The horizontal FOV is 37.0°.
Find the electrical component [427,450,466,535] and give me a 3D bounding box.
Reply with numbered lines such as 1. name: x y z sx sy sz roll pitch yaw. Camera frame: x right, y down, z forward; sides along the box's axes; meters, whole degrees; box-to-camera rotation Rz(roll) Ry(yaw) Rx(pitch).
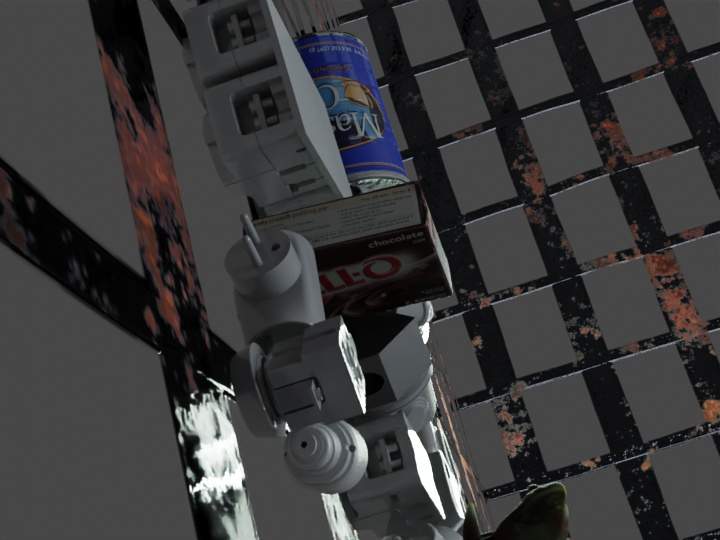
1. electrical component: 0.050 0.191 0.863 0.095 0.059 0.053 65 9 -54

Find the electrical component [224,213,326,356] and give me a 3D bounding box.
1. electrical component: -0.047 0.005 0.570 0.077 0.043 0.079 -102 172 -50

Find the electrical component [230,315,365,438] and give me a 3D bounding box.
1. electrical component: -0.030 0.053 0.520 0.066 0.055 0.048 -89 160 -75

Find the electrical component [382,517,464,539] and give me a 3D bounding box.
1. electrical component: 0.058 0.218 0.800 0.079 0.044 0.077 -40 121 -36

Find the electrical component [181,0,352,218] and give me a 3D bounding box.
1. electrical component: -0.057 -0.092 0.714 0.186 0.060 0.105 56 17 -72

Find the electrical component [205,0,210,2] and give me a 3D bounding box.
1. electrical component: -0.086 -0.232 0.817 0.052 0.074 0.138 -89 160 -75

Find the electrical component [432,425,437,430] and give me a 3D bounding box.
1. electrical component: 0.066 0.205 1.051 0.065 0.047 0.076 66 8 -47

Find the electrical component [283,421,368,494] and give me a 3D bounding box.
1. electrical component: -0.021 0.095 0.559 0.078 0.040 0.040 56 16 -72

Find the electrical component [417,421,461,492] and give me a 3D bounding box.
1. electrical component: 0.051 0.173 0.931 0.095 0.059 0.053 67 7 -45

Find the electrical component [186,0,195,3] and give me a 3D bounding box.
1. electrical component: -0.105 -0.239 0.709 0.061 0.062 0.096 -102 172 -50

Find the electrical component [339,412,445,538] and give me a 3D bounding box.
1. electrical component: 0.016 0.138 0.710 0.089 0.056 0.050 64 10 -58

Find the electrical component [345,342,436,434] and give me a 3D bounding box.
1. electrical component: 0.013 0.081 0.751 0.080 0.080 0.051 -102 177 -50

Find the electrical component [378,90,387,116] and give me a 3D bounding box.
1. electrical component: -0.022 -0.161 1.121 0.109 0.056 0.108 19 47 -48

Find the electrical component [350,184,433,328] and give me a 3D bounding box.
1. electrical component: 0.000 0.000 0.823 0.057 0.078 0.113 10 59 -57
